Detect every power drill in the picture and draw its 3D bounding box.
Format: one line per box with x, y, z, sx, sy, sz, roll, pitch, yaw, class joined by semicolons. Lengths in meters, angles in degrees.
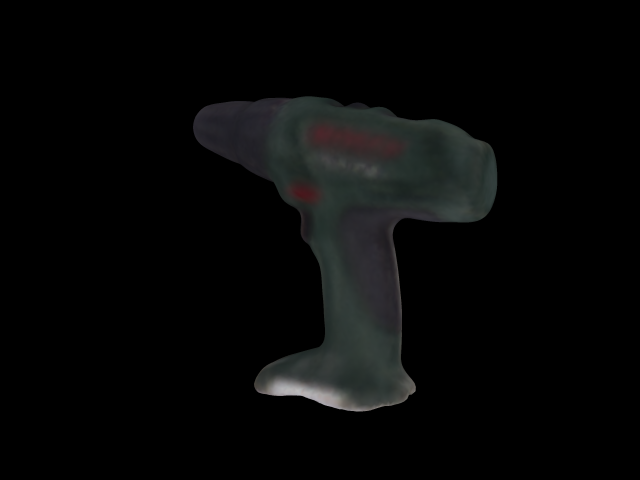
0.004;0.001;0.400;0.228;0.208;0.076;2;4;27;power drill
